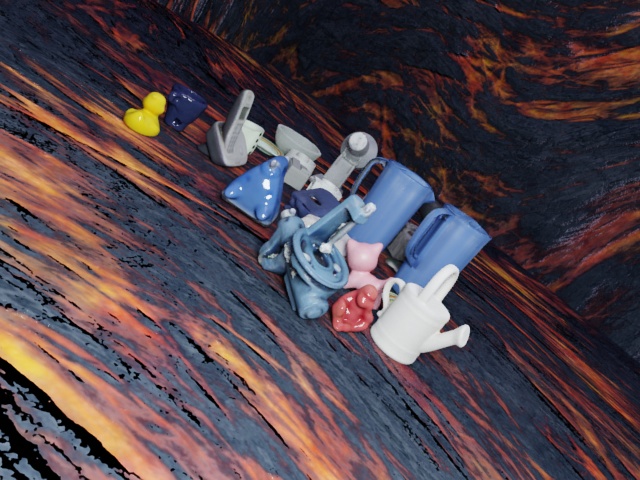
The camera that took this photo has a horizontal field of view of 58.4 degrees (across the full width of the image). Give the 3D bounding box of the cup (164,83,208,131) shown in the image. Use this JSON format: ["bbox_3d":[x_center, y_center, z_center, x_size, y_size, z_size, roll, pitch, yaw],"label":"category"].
[{"bbox_3d":[-0.331,-0.305,1.344,0.091,0.095,0.118,39,17,11],"label":"cup"}]

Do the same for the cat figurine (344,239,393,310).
[{"bbox_3d":[0.095,0.060,1.162,0.127,0.117,0.067,45,19,26],"label":"cat figurine"}]

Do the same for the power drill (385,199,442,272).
[{"bbox_3d":[0.270,0.004,1.499,0.076,0.208,0.229,15,27,-51],"label":"power drill"}]

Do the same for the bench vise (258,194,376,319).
[{"bbox_3d":[-0.011,-0.007,0.958,0.207,0.219,0.122,45,19,27],"label":"bench vise"}]

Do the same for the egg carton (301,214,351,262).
[{"bbox_3d":[0.011,0.004,1.231,0.151,0.069,0.107,17,25,-47],"label":"egg carton"}]

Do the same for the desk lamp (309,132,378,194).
[{"bbox_3d":[0.086,-0.244,1.795,0.118,0.213,0.203,38,17,5],"label":"desk lamp"}]

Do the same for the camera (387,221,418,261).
[{"bbox_3d":[0.274,0.021,1.649,0.137,0.100,0.143,31,18,-17],"label":"camera"}]

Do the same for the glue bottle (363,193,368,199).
[{"bbox_3d":[0.158,-0.128,1.695,0.037,0.173,0.078,40,17,13],"label":"glue bottle"}]

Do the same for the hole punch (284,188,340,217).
[{"bbox_3d":[-0.014,-0.076,1.359,0.101,0.091,0.108,16,26,-49],"label":"hole punch"}]

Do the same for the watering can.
[{"bbox_3d":[0.192,0.128,1.039,0.173,0.194,0.101,38,17,6],"label":"watering can"}]

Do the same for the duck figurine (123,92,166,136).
[{"bbox_3d":[-0.362,-0.273,1.211,0.077,0.086,0.104,35,17,-4],"label":"duck figurine"}]

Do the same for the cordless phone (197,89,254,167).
[{"bbox_3d":[-0.192,-0.267,1.357,0.094,0.185,0.148,37,17,5],"label":"cordless phone"}]

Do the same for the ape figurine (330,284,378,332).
[{"bbox_3d":[0.065,0.116,1.001,0.078,0.092,0.076,34,17,-8],"label":"ape figurine"}]

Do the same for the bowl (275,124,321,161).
[{"bbox_3d":[-0.083,-0.294,1.835,0.168,0.074,0.167,33,17,-11],"label":"bowl"}]

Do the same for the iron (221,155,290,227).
[{"bbox_3d":[-0.109,-0.127,1.222,0.119,0.141,0.258,35,17,-3],"label":"iron"}]
